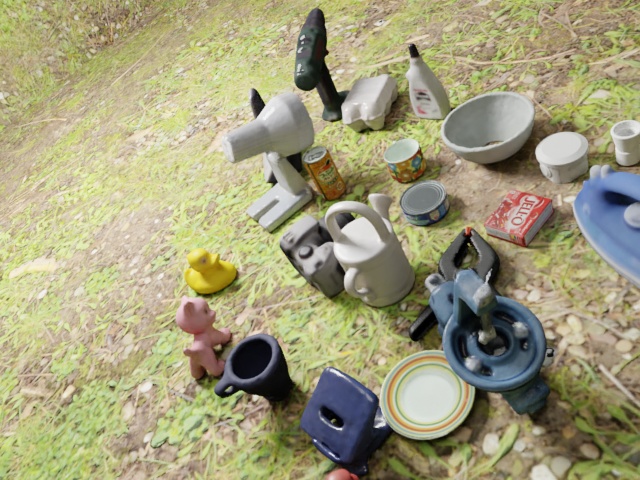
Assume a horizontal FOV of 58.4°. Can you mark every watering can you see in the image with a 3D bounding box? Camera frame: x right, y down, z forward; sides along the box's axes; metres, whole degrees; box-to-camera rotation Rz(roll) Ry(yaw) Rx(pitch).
[{"bbox_3d":[0.073,0.004,0.898,0.100,0.195,0.173,-16,42,17],"label":"watering can"}]

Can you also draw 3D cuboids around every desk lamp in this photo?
[{"bbox_3d":[-0.091,-0.162,1.151,0.203,0.214,0.117,-41,41,-12],"label":"desk lamp"}]

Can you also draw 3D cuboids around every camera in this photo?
[{"bbox_3d":[0.009,0.004,1.009,0.137,0.101,0.142,-40,41,-10],"label":"camera"}]

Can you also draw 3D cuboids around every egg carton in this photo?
[{"bbox_3d":[0.113,-0.311,1.290,0.107,0.070,0.150,0,49,32],"label":"egg carton"}]

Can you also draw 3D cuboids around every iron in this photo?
[{"bbox_3d":[0.426,-0.035,0.763,0.118,0.142,0.257,-35,40,-5],"label":"iron"}]

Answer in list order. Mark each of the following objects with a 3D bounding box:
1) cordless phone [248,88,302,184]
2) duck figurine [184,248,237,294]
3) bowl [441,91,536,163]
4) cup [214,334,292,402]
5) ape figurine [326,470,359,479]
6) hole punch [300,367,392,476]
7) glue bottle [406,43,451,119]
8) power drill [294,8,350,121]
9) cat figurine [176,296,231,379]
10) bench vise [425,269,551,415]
[{"bbox_3d":[-0.117,-0.229,1.257,0.094,0.186,0.147,-24,41,8],"label":"cordless phone"},{"bbox_3d":[-0.226,0.053,1.114,0.104,0.086,0.077,-12,44,21],"label":"duck figurine"},{"bbox_3d":[0.311,-0.192,1.045,0.167,0.075,0.167,-17,42,16],"label":"bowl"},{"bbox_3d":[-0.093,0.211,0.865,0.118,0.095,0.091,-39,41,-9],"label":"cup"},{"bbox_3d":[0.036,0.309,0.690,0.076,0.092,0.077,-44,42,-15],"label":"ape figurine"},{"bbox_3d":[0.031,0.240,0.763,0.108,0.091,0.101,23,63,44],"label":"hole punch"},{"bbox_3d":[0.209,-0.323,1.163,0.077,0.174,0.037,11,56,39],"label":"glue bottle"},{"bbox_3d":[0.006,-0.396,1.333,0.075,0.209,0.229,-9,45,24],"label":"power drill"},{"bbox_3d":[-0.210,0.155,0.976,0.067,0.118,0.127,-17,42,16],"label":"cat figurine"},{"bbox_3d":[0.181,0.101,0.712,0.122,0.220,0.206,-46,42,-17],"label":"bench vise"}]
